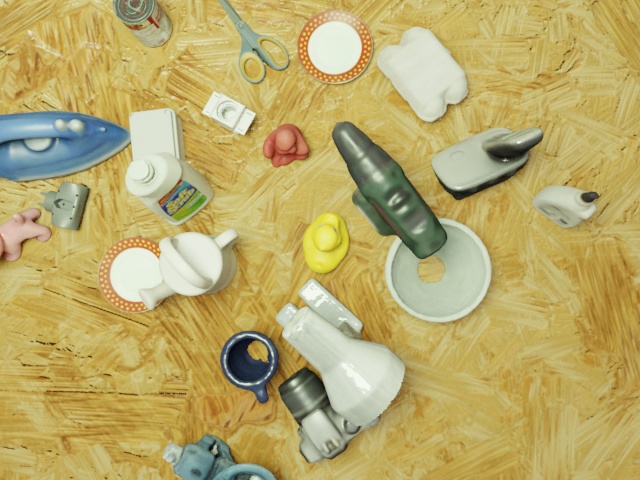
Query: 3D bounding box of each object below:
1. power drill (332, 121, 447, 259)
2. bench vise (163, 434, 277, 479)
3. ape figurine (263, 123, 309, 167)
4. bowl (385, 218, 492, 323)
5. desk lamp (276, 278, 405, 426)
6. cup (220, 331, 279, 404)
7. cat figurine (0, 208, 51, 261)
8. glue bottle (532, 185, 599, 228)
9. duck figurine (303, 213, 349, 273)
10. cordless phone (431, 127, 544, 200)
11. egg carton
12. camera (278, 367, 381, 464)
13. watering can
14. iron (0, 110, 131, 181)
[{"bbox_3d":[0.098,-0.069,0.880,0.075,0.208,0.229,-41,86,0],"label":"power drill"},{"bbox_3d":[-0.155,0.392,0.862,0.207,0.220,0.121,14,88,3],"label":"bench vise"},{"bbox_3d":[-0.056,-0.160,0.950,0.077,0.092,0.076,19,88,4],"label":"ape figurine"},{"bbox_3d":[0.189,0.049,0.937,0.167,0.075,0.167,0,87,3],"label":"bowl"},{"bbox_3d":[0.020,0.164,0.869,0.203,0.213,0.118,42,90,4],"label":"desk lamp"},{"bbox_3d":[-0.103,0.202,0.932,0.091,0.095,0.118,-21,86,1],"label":"cup"},{"bbox_3d":[-0.534,-0.004,0.949,0.128,0.118,0.067,-37,86,0],"label":"cat figurine"},{"bbox_3d":[0.389,-0.057,0.885,0.078,0.173,0.037,39,89,4],"label":"glue bottle"},{"bbox_3d":[0.009,0.003,0.942,0.077,0.086,0.105,15,88,3],"label":"duck figurine"},{"bbox_3d":[0.258,-0.131,0.888,0.147,0.185,0.094,-28,86,1],"label":"cordless phone"},{"bbox_3d":[0.173,-0.278,0.957,0.107,0.069,0.150,-39,86,0],"label":"egg carton"},{"bbox_3d":[0.006,0.268,0.921,0.143,0.101,0.137,-36,86,0],"label":"camera"},{"bbox_3d":[-0.202,0.044,0.894,0.101,0.194,0.173,29,89,4],"label":"watering can"},{"bbox_3d":[-0.455,-0.173,0.943,0.258,0.141,0.119,-7,87,2],"label":"iron"}]
